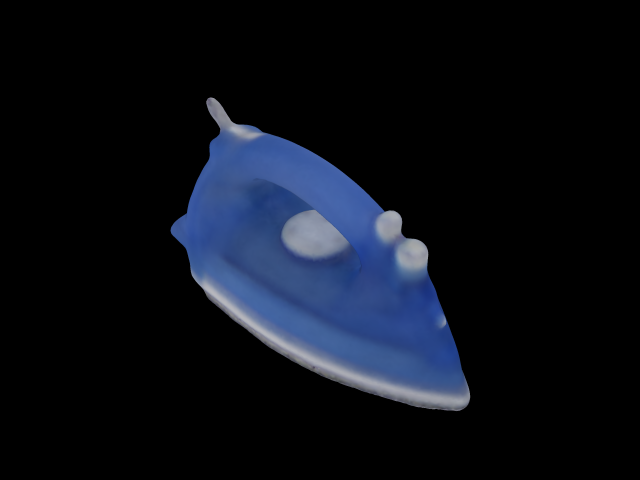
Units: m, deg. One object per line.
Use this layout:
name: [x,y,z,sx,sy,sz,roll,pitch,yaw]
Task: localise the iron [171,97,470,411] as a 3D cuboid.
iron: [0.004,0.001,0.400,0.257,0.141,0.119,31,51,30]
